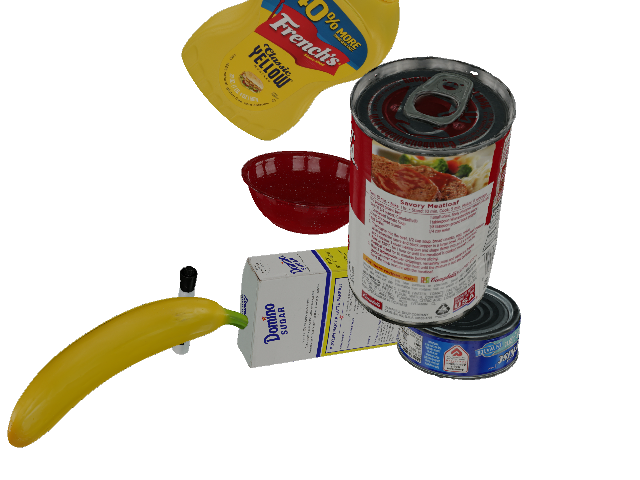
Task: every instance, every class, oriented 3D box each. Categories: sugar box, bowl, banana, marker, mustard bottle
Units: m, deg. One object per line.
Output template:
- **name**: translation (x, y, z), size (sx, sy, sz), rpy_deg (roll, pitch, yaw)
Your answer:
- **sugar box**: translation (0.017, 0.052, 0.936), size (0.176, 0.093, 0.048), rpy_deg (-4, 31, -20)
- **bowl**: translation (-0.016, -0.051, 1.257), size (0.162, 0.055, 0.162), rpy_deg (6, 26, -3)
- **banana**: translation (-0.149, 0.089, 0.773), size (0.198, 0.069, 0.037), rpy_deg (-26, 39, -2)
- **marker**: translation (-0.150, 0.077, 1.178), size (0.020, 0.121, 0.020), rpy_deg (7, 37, -6)
- **mustard bottle**: translation (-0.004, -0.146, 0.725), size (0.192, 0.096, 0.058), rpy_deg (-30, 22, 40)

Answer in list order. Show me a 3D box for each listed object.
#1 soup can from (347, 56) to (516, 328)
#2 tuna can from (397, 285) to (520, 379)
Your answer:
- **soup can**: translation (0.046, -0.020, 0.469), size (0.068, 0.102, 0.068), rpy_deg (0, 42, 0)
- **tuna can**: translation (0.097, 0.061, 0.750), size (0.086, 0.034, 0.086), rpy_deg (0, 26, 0)
